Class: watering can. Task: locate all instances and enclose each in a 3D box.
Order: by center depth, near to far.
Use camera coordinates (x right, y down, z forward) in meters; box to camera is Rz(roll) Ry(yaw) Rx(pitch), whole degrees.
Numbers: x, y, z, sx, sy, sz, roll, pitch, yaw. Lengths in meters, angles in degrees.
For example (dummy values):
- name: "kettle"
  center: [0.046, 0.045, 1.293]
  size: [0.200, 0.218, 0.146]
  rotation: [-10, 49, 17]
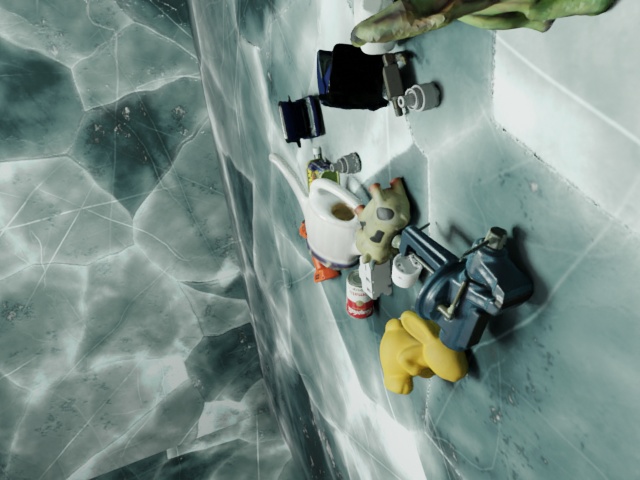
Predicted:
- name: "watering can"
  center: [0.004, -0.062, 1.233]
  size: [0.352, 0.105, 0.219]
  rotation: [36, 141, 29]

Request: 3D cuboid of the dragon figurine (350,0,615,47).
- name: "dragon figurine"
  center: [0.140, -0.261, 0.560]
  size: [0.412, 0.244, 0.121]
  rotation: [16, 124, 66]
